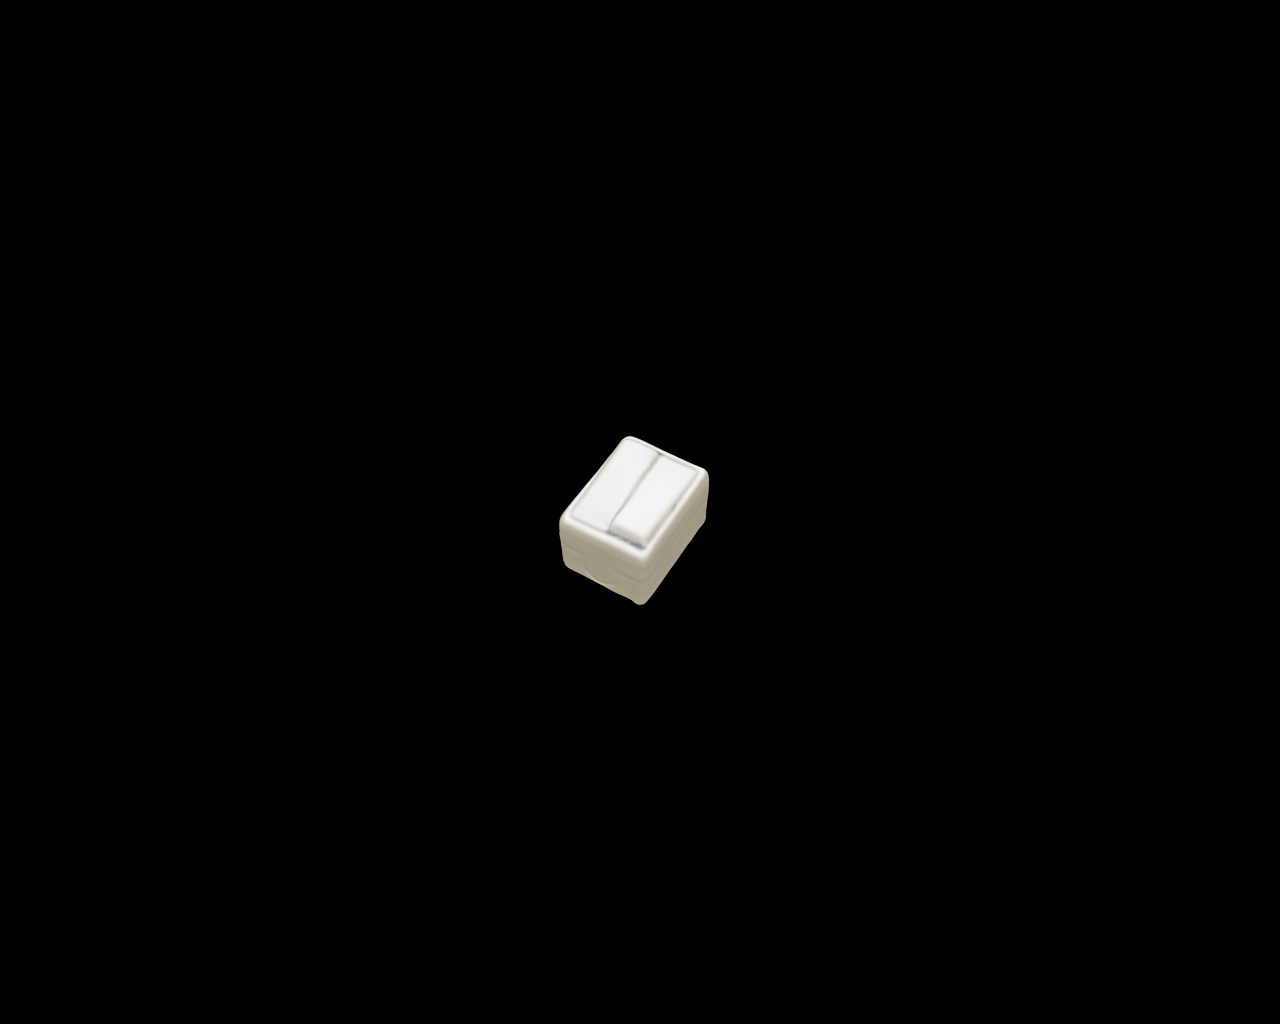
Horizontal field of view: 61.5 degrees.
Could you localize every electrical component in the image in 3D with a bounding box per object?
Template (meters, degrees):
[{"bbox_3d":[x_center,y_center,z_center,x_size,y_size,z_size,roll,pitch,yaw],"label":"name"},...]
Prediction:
[{"bbox_3d":[0.001,-0.003,0.650,0.062,0.096,0.061,27,-32,18],"label":"electrical component"}]
